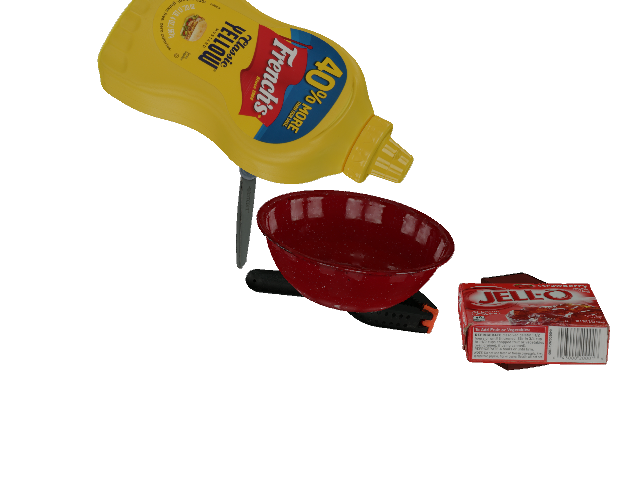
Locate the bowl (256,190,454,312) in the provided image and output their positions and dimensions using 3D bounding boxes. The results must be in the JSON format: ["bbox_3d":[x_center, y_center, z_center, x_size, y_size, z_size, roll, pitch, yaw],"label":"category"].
[{"bbox_3d":[0.025,0.014,0.869,0.162,0.055,0.162,8,23,-4],"label":"bowl"}]

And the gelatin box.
[{"bbox_3d":[0.135,0.052,0.688,0.089,0.030,0.073,1,18,4],"label":"gelatin box"}]

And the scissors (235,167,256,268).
[{"bbox_3d":[-0.051,-0.080,1.034,0.096,0.202,0.016,-10,3,-4],"label":"scissors"}]

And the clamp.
[{"bbox_3d":[0.029,0.052,1.204,0.210,0.036,0.164,29,35,20],"label":"clamp"}]

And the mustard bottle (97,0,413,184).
[{"bbox_3d":[-0.031,-0.088,0.644,0.191,0.096,0.058,30,-23,7],"label":"mustard bottle"}]

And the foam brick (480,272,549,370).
[{"bbox_3d":[0.182,0.075,0.999,0.051,0.078,0.053,-8,18,-26],"label":"foam brick"}]
